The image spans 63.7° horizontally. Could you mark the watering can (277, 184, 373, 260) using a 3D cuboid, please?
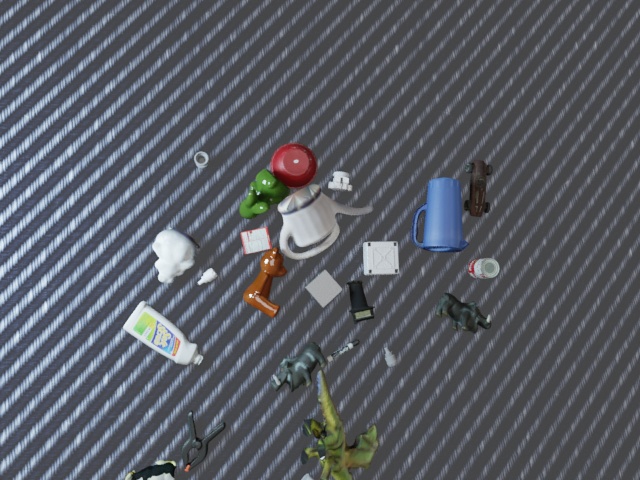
[{"bbox_3d":[0.005,-0.084,1.667,0.351,0.105,0.220,-35,118,-17],"label":"watering can"}]

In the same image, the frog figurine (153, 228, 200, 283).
[{"bbox_3d":[-0.456,0.050,1.584,0.136,0.122,0.162,36,67,-22],"label":"frog figurine"}]

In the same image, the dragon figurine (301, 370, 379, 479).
[{"bbox_3d":[0.076,0.617,1.595,0.242,0.122,0.413,11,81,-31],"label":"dragon figurine"}]
